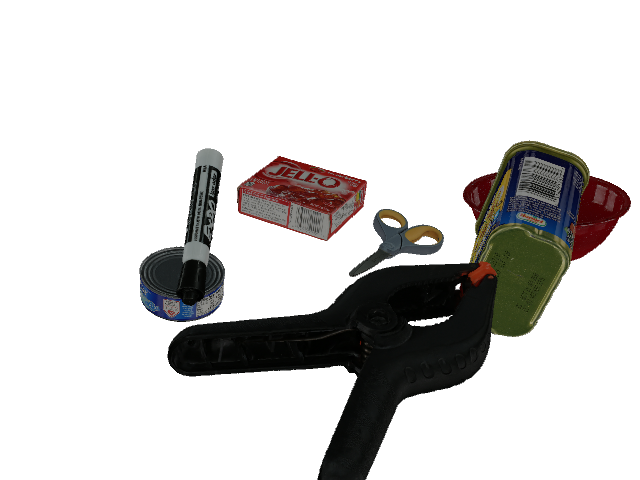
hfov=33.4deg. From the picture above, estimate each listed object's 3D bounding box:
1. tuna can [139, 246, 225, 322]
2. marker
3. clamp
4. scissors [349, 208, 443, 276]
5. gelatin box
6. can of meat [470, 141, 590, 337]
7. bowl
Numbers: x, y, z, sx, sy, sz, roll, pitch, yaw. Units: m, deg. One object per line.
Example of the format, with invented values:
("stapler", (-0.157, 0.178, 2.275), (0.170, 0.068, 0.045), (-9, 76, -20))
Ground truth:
("tuna can", (-0.140, 0.044, 1.080), (0.086, 0.034, 0.086), (4, 35, -3))
("marker", (-0.081, -0.010, 0.719), (0.020, 0.121, 0.020), (2, -34, 1))
("clamp", (0.028, 0.058, 0.502), (0.171, 0.039, 0.120), (-19, 47, -26))
("scissors", (0.068, 0.000, 1.240), (0.096, 0.016, 0.201), (37, 31, 31))
("gelatin box", (-0.016, -0.038, 0.911), (0.089, 0.030, 0.073), (18, 32, 21))
("can of meat", (0.131, 0.001, 0.693), (0.057, 0.102, 0.083), (20, 46, 4))
("bowl", (0.221, -0.020, 1.057), (0.162, 0.055, 0.162), (-1, 23, 0))
